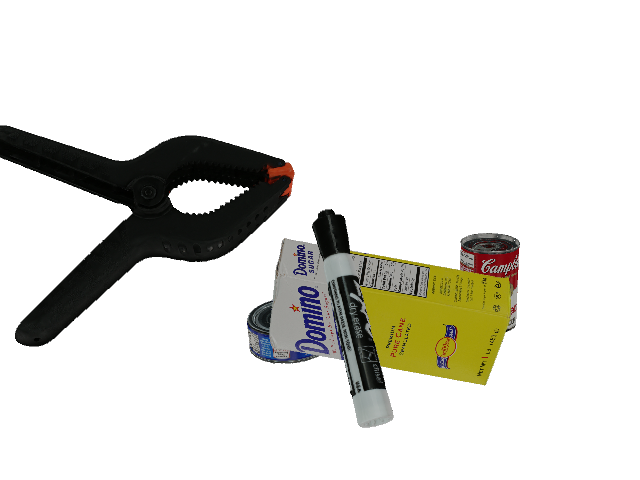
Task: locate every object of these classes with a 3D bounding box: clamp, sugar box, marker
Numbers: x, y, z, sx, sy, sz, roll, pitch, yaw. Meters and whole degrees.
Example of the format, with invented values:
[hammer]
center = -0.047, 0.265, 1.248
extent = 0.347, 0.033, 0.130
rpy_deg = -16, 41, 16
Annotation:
[clamp]
center = -0.119, -0.014, 0.718
extent = 0.209, 0.164, 0.036
rpy_deg = -5, -27, -10
[sugar box]
center = 0.051, 0.057, 0.821
extent = 0.176, 0.048, 0.093
rpy_deg = 8, -43, 1
[marker]
center = 0.016, 0.039, 0.569
extent = 0.020, 0.121, 0.020
rpy_deg = -11, -22, -5

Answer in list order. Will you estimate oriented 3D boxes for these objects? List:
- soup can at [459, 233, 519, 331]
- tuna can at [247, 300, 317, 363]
[soup can]
center = 0.196, 0.050, 1.244
extent = 0.068, 0.102, 0.068
rpy_deg = -1, 18, 0
[tuna can]
center = -0.031, 0.089, 1.078
extent = 0.086, 0.034, 0.086
rpy_deg = -5, 22, 2
